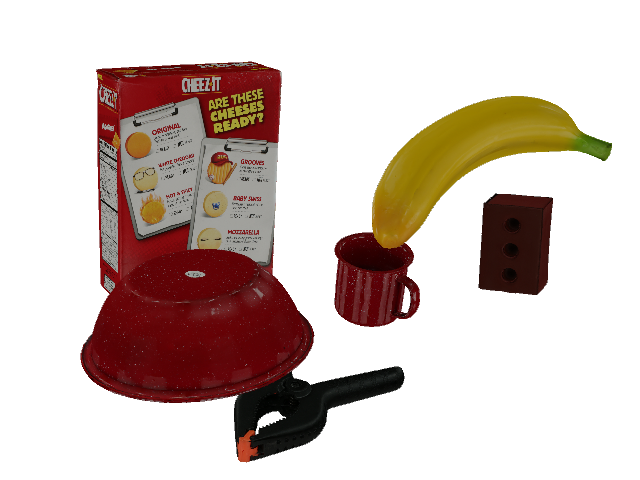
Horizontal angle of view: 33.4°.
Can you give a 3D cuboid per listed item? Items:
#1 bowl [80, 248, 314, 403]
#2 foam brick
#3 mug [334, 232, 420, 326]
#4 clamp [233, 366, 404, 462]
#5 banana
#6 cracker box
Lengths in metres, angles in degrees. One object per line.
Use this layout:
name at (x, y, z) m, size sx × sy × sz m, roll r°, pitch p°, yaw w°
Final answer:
bowl at (-0.085, 0.048, 0.732) m, size 0.162 × 0.055 × 0.162 m, roll -2°, pitch 22°, yaw 1°
foam brick at (0.168, 0.003, 0.916) m, size 0.053 × 0.078 × 0.051 m, roll 6°, pitch 15°, yaw 20°
mug at (0.069, 0.053, 1.255) m, size 0.117 × 0.081 × 0.093 m, roll 26°, pitch 36°, yaw 32°
clamp at (-0.016, 0.161, 1.091) m, size 0.165 × 0.036 × 0.209 m, roll 12°, pitch 28°, yaw 18°
banana at (0.094, -0.052, 0.650) m, size 0.197 × 0.037 × 0.070 m, roll -23°, pitch 46°, yaw -31°
cracker box at (-0.126, -0.058, 1.016) m, size 0.163 × 0.214 × 0.072 m, roll -8°, pitch 21°, yaw -30°
